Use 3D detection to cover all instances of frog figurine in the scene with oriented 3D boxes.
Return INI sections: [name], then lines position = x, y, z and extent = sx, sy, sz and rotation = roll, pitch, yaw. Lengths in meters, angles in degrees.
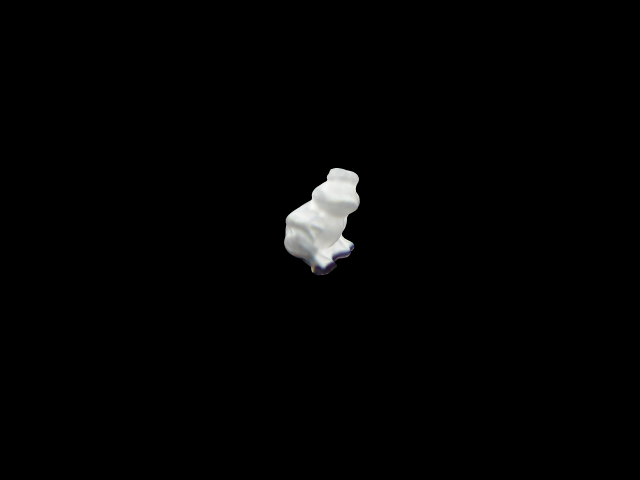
[frog figurine]
position = 0.003, -0.043, 0.850
extent = 0.138, 0.157, 0.124
rotation = -18, 29, -36
